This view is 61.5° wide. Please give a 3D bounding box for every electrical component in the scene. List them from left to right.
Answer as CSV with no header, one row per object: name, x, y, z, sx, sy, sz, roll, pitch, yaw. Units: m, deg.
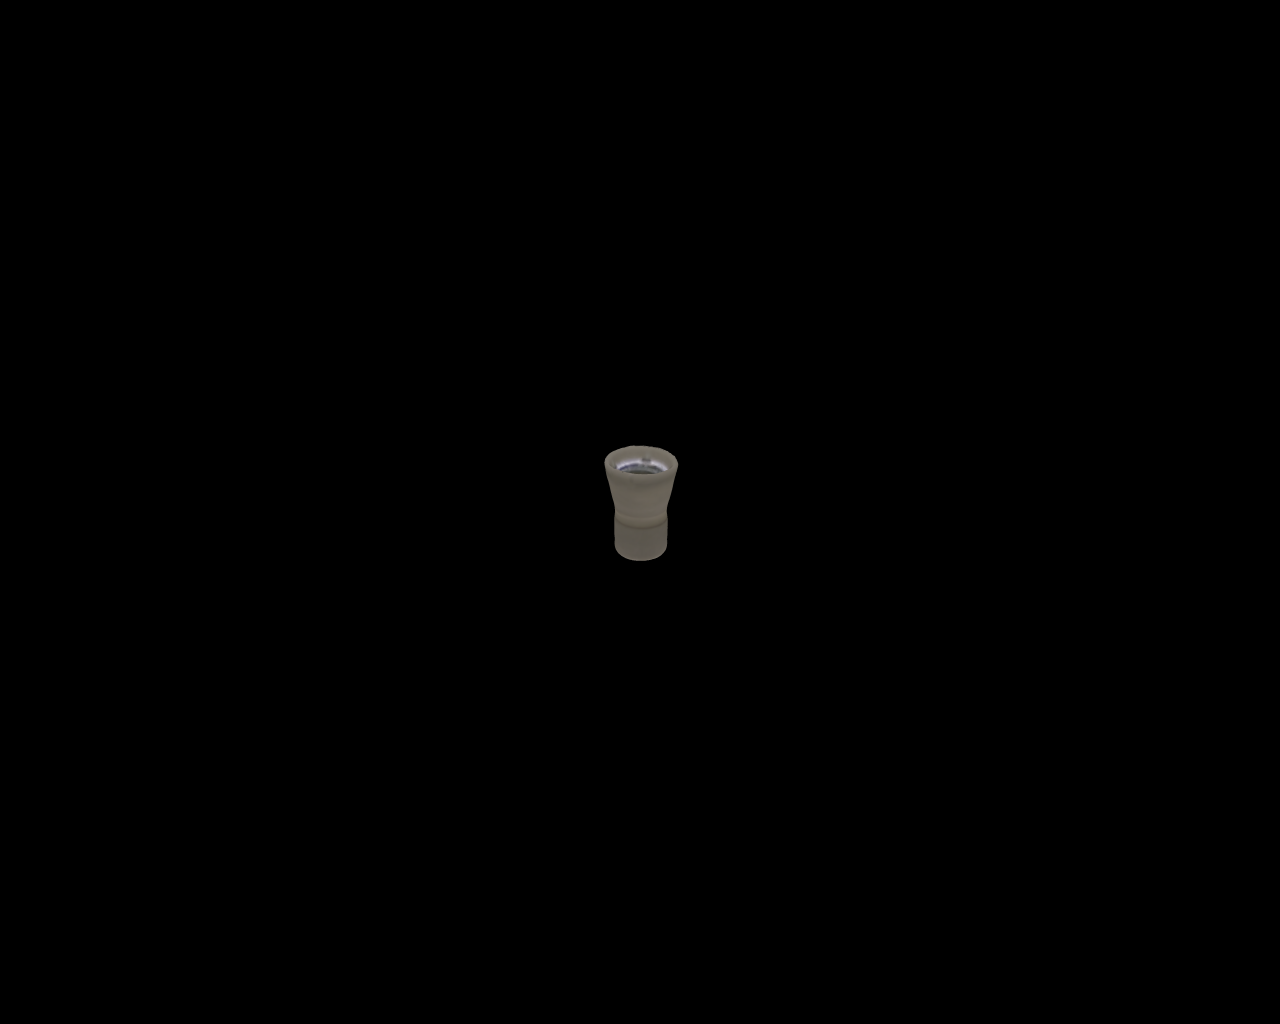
electrical component,0.001,-0.003,0.650,0.044,0.065,0.044,0,28,0
